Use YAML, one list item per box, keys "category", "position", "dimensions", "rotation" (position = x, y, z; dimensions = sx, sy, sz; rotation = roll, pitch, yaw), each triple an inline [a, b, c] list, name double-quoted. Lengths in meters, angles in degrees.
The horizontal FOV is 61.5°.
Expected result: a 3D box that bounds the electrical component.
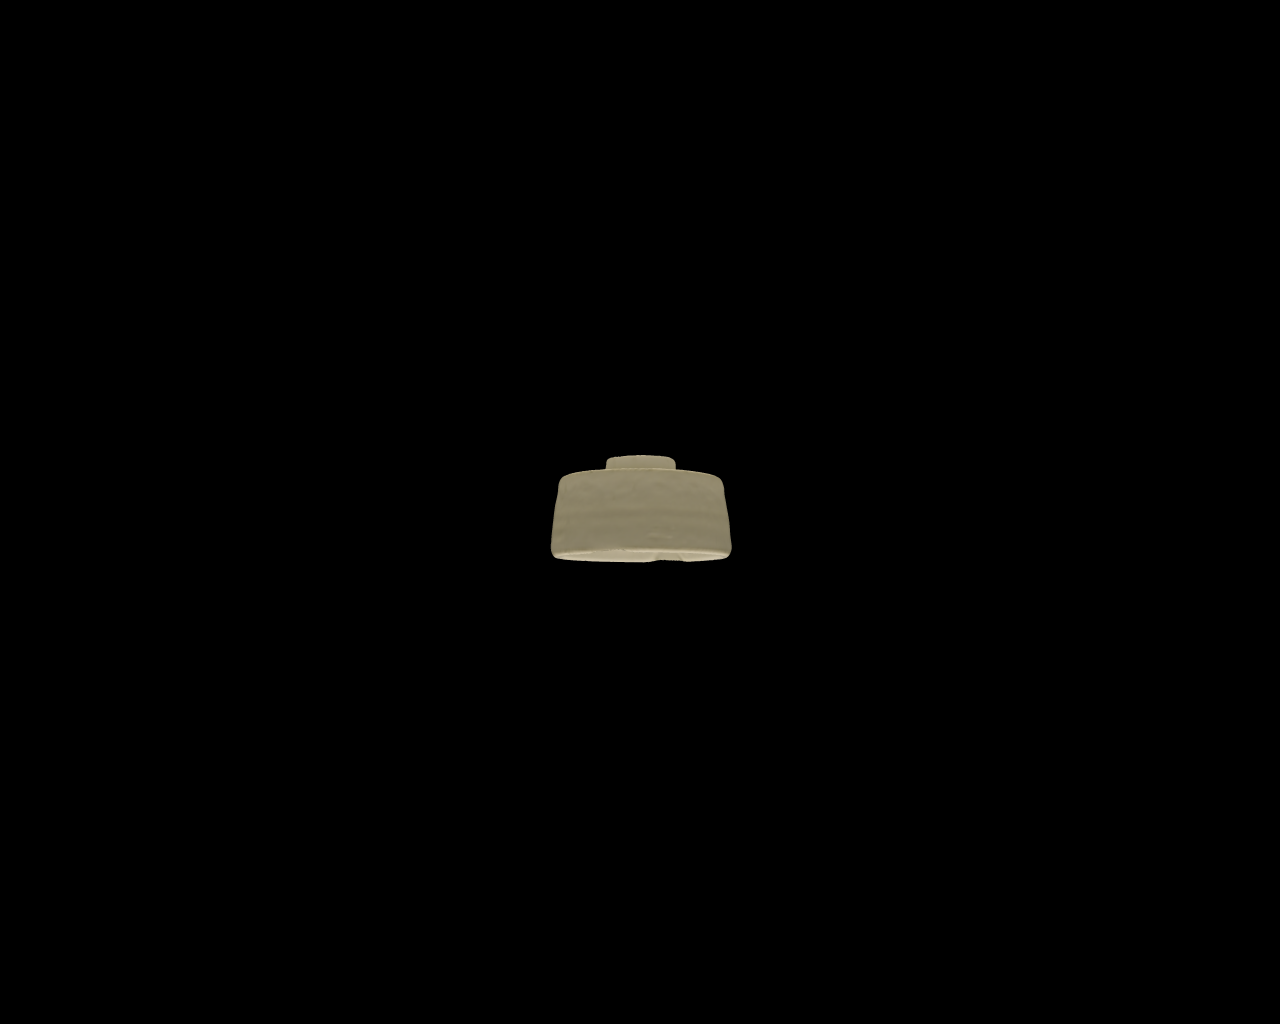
- category: "electrical component"
  position: [0.001, -0.003, 0.650]
  dimensions: [0.108, 0.060, 0.108]
  rotation: [0, -6, 0]
